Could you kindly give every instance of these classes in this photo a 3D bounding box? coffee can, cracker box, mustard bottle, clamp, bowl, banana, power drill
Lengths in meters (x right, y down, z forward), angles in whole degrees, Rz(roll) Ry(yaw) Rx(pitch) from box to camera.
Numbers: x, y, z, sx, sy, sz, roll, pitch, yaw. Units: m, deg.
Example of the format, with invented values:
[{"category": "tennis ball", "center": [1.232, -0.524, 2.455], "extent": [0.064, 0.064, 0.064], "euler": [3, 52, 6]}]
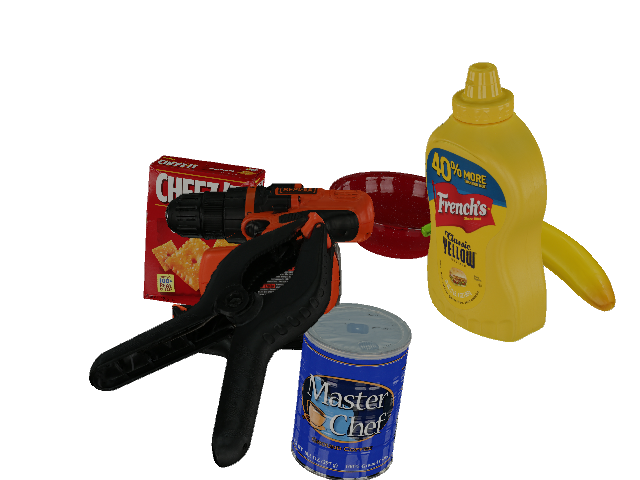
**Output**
[{"category": "coffee can", "center": [0.028, 0.145, 1.032], "extent": [0.103, 0.140, 0.103], "euler": [5, 23, -2]}, {"category": "cracker box", "center": [-0.176, -0.008, 1.602], "extent": [0.164, 0.214, 0.072], "euler": [8, 19, 9]}, {"category": "mustard bottle", "center": [0.114, -0.030, 0.741], "extent": [0.058, 0.192, 0.096], "euler": [-21, 32, -28]}, {"category": "clamp", "center": [-0.043, 0.055, 0.636], "extent": [0.120, 0.171, 0.039], "euler": [36, -20, 33]}, {"category": "bowl", "center": [0.086, -0.023, 1.191], "extent": [0.162, 0.055, 0.162], "euler": [6, 25, -3]}, {"category": "banana", "center": [0.197, 0.008, 1.018], "extent": [0.198, 0.069, 0.037], "euler": [22, -26, 27]}, {"category": "power drill", "center": [-0.049, 0.000, 0.874], "extent": [0.184, 0.057, 0.187], "euler": [-1, 21, 4]}, {"category": "clamp", "center": [-0.102, 0.120, 1.262], "extent": [0.210, 0.036, 0.164], "euler": [14, 23, 27]}]
